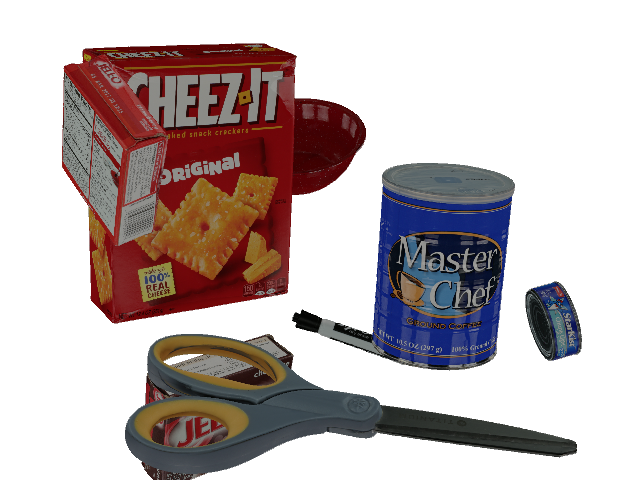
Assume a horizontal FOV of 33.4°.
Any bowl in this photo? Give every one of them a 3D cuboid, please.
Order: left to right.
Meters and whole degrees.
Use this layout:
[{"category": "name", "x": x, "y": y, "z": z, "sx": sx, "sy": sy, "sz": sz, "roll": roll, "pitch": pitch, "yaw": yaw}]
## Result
[{"category": "bowl", "x": -0.028, "y": -0.100, "z": 1.224, "sx": 0.162, "sy": 0.055, "sz": 0.162, "roll": -2, "pitch": 37, "yaw": 2}]

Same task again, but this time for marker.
[{"category": "marker", "x": 0.030, "y": 0.096, "z": 1.061, "sx": 0.121, "sy": 0.020, "sz": 0.020, "roll": 19, "pitch": 1, "yaw": 2}]

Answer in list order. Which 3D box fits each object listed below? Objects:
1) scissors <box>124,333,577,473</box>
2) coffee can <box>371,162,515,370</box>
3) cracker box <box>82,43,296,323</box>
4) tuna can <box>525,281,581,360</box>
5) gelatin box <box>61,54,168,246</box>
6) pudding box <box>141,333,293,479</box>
[{"category": "scissors", "x": 0.002, "y": 0.086, "z": 0.469, "sx": 0.202, "sy": 0.016, "sz": 0.096, "roll": 16, "pitch": 34, "yaw": 22}, {"category": "coffee can", "x": 0.095, "y": 0.018, "z": 0.846, "sx": 0.103, "sy": 0.140, "sz": 0.103, "roll": 3, "pitch": 17, "yaw": -1}, {"category": "cracker box", "x": -0.106, "y": -0.050, "z": 0.882, "sx": 0.163, "sy": 0.214, "sz": 0.072, "roll": -7, "pitch": 21, "yaw": -28}, {"category": "tuna can", "x": 0.261, "y": 0.091, "z": 1.203, "sx": 0.033, "sy": 0.086, "sz": 0.086, "roll": -15, "pitch": 1, "yaw": -5}, {"category": "gelatin box", "x": -0.124, "y": -0.053, "z": 0.633, "sx": 0.030, "sy": 0.073, "sz": 0.089, "roll": -23, "pitch": -30, "yaw": -31}, {"category": "pudding box", "x": -0.079, "y": 0.128, "z": 0.811, "sx": 0.113, "sy": 0.090, "sz": 0.039, "roll": -17, "pitch": 40, "yaw": -36}]
